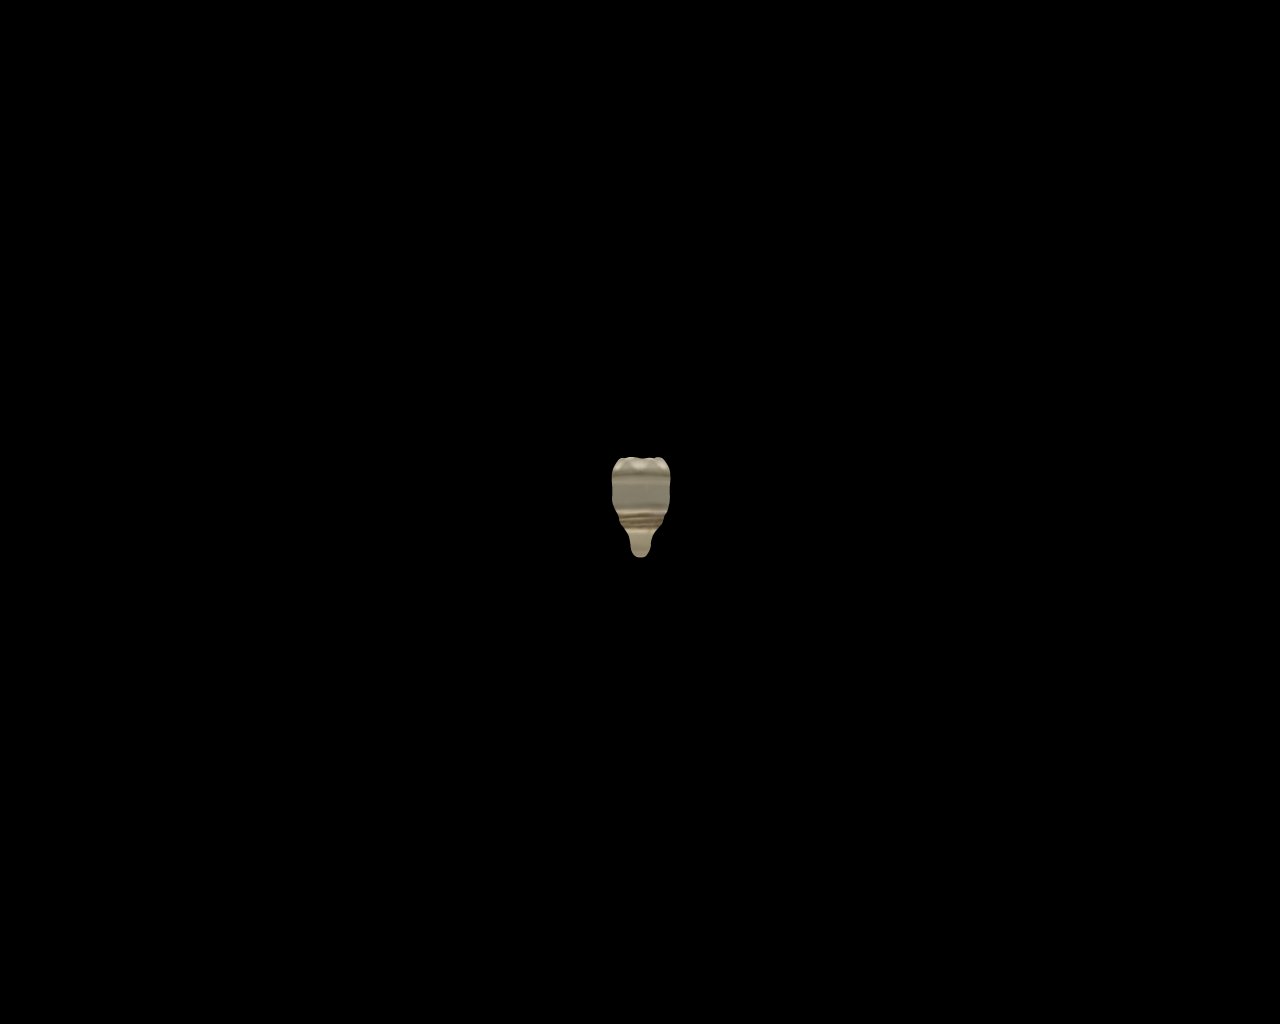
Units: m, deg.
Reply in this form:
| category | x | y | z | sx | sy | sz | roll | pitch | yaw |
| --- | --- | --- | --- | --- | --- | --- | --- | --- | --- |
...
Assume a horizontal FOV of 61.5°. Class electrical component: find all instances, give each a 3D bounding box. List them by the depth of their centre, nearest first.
| category | x | y | z | sx | sy | sz | roll | pitch | yaw |
| --- | --- | --- | --- | --- | --- | --- | --- | --- | --- |
| electrical component | 0.001 | -0.003 | 0.650 | 0.035 | 0.061 | 0.035 | 0 | -2 | 0 |
